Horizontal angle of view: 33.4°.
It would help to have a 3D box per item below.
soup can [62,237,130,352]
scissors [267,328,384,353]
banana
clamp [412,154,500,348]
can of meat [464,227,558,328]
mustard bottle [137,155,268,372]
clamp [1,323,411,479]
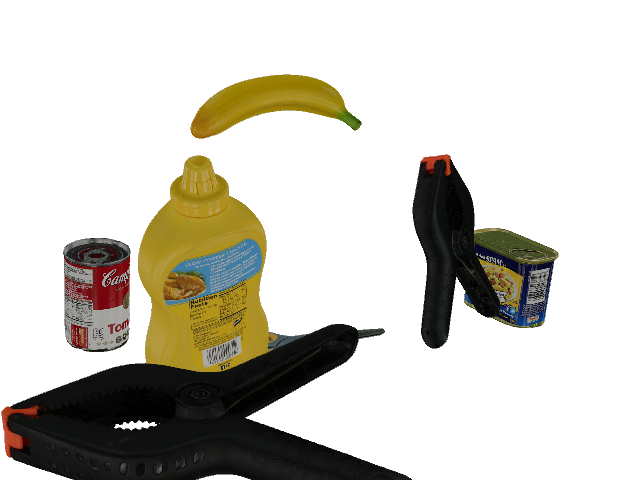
[{"bbox_3d":[-0.233,0.057,1.112,0.068,0.102,0.068,4,22,-2],"label":"soup can"},{"bbox_3d":[-0.017,0.124,1.211,0.201,0.016,0.096,1,25,-9],"label":"scissors"},{"bbox_3d":[-0.051,-0.141,1.100,0.197,0.037,0.070,-8,48,-29],"label":"banana"},{"bbox_3d":[0.113,0.012,0.968,0.039,0.171,0.120,-10,14,33],"label":"clamp"},{"bbox_3d":[0.209,0.042,1.186,0.057,0.084,0.102,-9,23,-36],"label":"can of meat"},{"bbox_3d":[-0.086,0.023,0.784,0.096,0.192,0.058,-19,42,-25],"label":"mustard bottle"},{"bbox_3d":[-0.060,0.092,0.574,0.210,0.036,0.164,1,24,-3],"label":"clamp"}]
